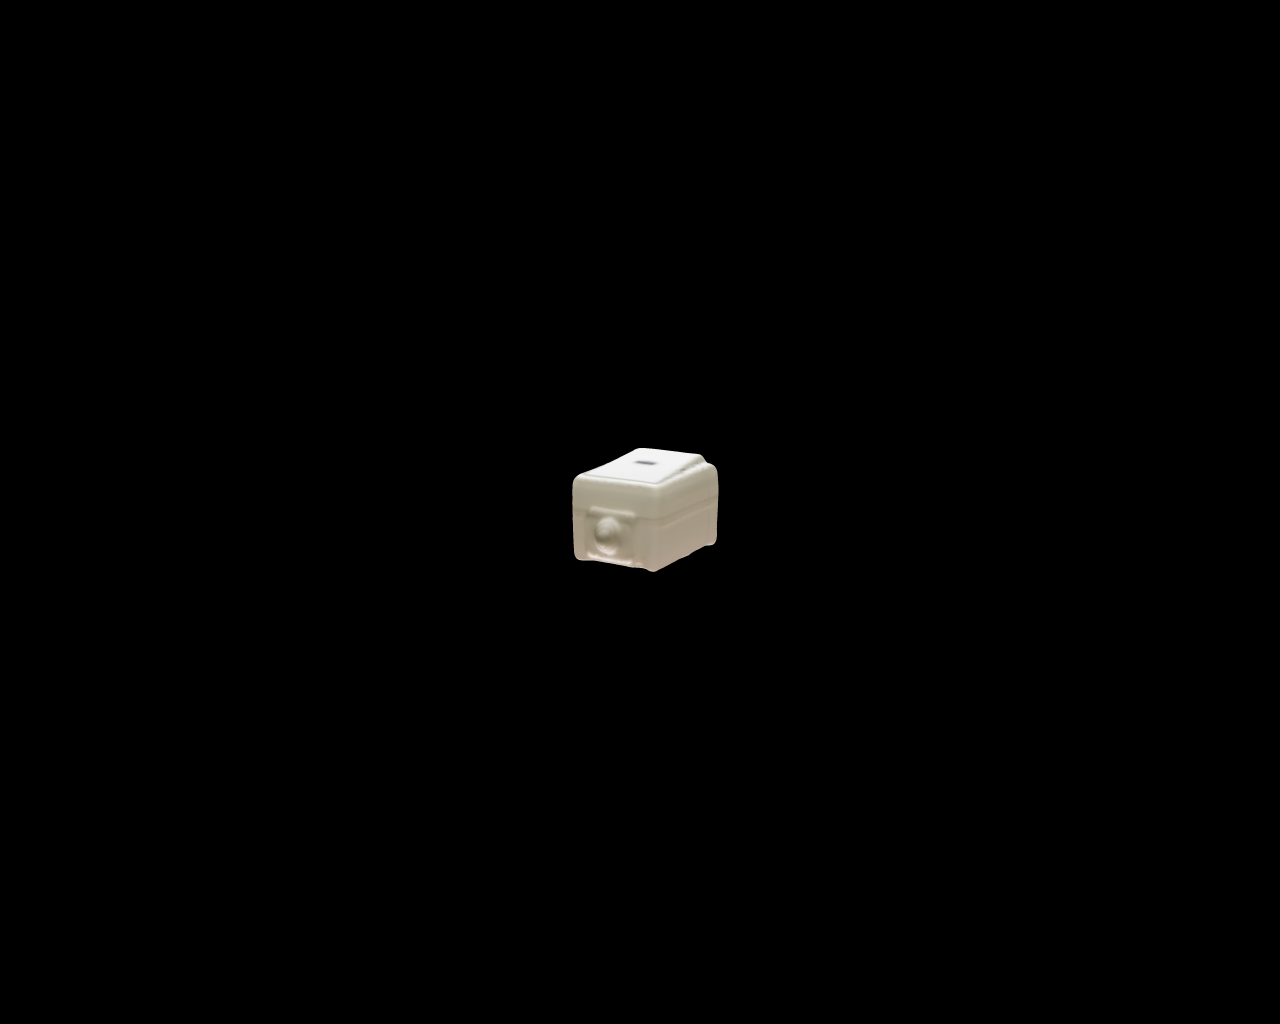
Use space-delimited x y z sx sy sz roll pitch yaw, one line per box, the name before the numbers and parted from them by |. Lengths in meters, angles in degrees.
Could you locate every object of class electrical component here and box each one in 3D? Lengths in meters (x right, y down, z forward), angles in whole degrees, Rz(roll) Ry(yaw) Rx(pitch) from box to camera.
electrical component | 0.001 -0.003 0.650 0.062 0.061 0.096 8 16 31
